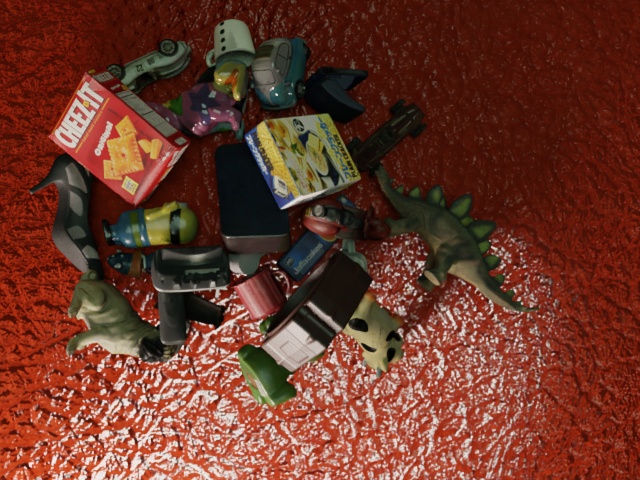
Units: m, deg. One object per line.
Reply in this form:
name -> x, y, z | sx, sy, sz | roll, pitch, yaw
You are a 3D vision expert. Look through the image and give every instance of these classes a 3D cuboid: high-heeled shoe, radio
high-heeled shoe -> -0.463, -0.050, 1.071 | 0.145, 0.086, 0.248 | -43, 114, -40
radio -> -0.135, -0.086, 1.060 | 0.131, 0.073, 0.230 | -6, 61, -8

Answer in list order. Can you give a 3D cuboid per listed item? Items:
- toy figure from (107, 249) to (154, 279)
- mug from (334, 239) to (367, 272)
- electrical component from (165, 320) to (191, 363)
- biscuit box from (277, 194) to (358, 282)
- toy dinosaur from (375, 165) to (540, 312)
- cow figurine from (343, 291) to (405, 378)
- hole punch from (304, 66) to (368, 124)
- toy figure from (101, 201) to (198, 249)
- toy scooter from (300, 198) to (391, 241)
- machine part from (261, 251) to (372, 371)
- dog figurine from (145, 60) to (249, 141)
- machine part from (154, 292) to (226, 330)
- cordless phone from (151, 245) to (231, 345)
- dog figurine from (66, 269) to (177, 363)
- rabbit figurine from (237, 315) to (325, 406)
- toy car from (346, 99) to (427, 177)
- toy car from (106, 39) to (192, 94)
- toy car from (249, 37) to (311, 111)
toy figure -> -0.341, 0.048, 1.069 | 0.154, 0.064, 0.057 | -2, 98, -9
mug -> 0.064, 0.047, 1.107 | 0.081, 0.107, 0.109 | 6, 88, -9
electrical component -> -0.304, 0.197, 1.086 | 0.063, 0.021, 0.094 | 33, 83, -5
biscuit box -> -0.002, -0.003, 1.124 | 0.063, 0.059, 0.202 | 43, 82, -4
toy dinosaur -> 0.283, 0.015, 1.146 | 0.198, 0.105, 0.471 | -42, 98, -12
cow figurine -> 0.108, 0.193, 1.093 | 0.194, 0.086, 0.127 | 42, 82, -33
hole punch -> 0.031, -0.299, 1.117 | 0.116, 0.142, 0.092 | 1, 90, -20
toy figure -> -0.334, -0.023, 1.068 | 0.180, 0.082, 0.089 | -15, 100, -14
toy scooter -> 0.055, -0.037, 1.036 | 0.184, 0.135, 0.075 | 13, 86, -5
machine part -> -0.009, 0.127, 0.988 | 0.087, 0.201, 0.201 | 41, 47, -3
dog figurine -> -0.259, -0.276, 1.081 | 0.219, 0.108, 0.191 | 5, 90, -5
machine part -> -0.258, 0.132, 1.090 | 0.139, 0.039, 0.084 | 26, 78, -4
cordless phone -> -0.241, 0.102, 1.018 | 0.146, 0.089, 0.184 | -2, 85, -21
dog figurine -> -0.370, 0.147, 1.033 | 0.191, 0.121, 0.172 | 2, 97, -10
rabbit figurine -> -0.075, 0.231, 1.089 | 0.170, 0.121, 0.159 | -28, 84, -27
toy car -> 0.147, -0.224, 1.166 | 0.202, 0.053, 0.089 | -41, 90, -8
toy car -> -0.351, -0.342, 1.087 | 0.202, 0.073, 0.056 | -29, 88, -9
toy car -> -0.087, -0.352, 1.097 | 0.109, 0.103, 0.161 | 9, 81, 31
